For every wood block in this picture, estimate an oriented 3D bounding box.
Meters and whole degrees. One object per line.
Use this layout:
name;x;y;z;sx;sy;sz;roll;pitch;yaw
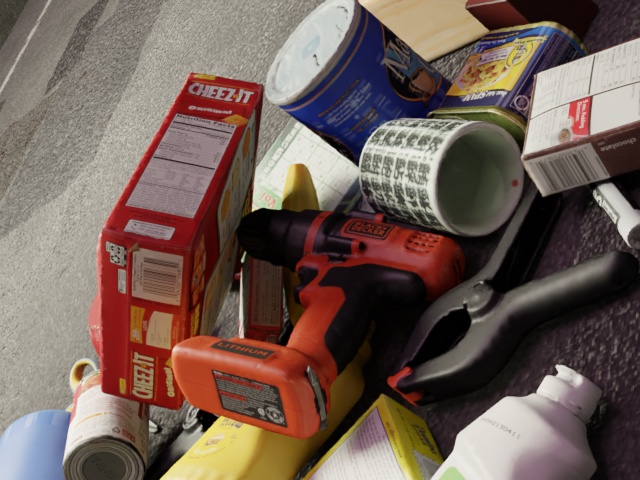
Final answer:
wood block;0.127;-0.233;0.911;0.207;0.090;0.090;-17;44;50

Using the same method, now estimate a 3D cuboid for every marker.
marker;0.178;-0.033;0.668;0.020;0.020;0.121;-45;28;18

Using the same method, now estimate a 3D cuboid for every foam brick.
foam brick;0.159;-0.175;0.803;0.051;0.078;0.053;10;67;59

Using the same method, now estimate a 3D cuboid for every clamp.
clamp;-0.091;0.143;0.882;0.210;0.036;0.164;-30;35;46
clamp;0.116;0.044;0.660;0.171;0.039;0.120;-51;22;3

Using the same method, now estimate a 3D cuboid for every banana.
banana;-0.009;0.018;0.871;0.198;0.037;0.070;-100;20;-51

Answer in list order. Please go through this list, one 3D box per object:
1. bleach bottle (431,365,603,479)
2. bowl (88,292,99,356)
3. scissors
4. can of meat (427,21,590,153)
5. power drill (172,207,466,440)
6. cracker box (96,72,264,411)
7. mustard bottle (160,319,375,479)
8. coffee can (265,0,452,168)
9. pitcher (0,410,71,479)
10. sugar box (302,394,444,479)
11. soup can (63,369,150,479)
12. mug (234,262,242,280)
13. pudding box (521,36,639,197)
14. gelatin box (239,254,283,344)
bleach bottle;0.073;0.178;0.545;0.250;0.068;0.103;-55;31;-9
bowl;-0.195;0.067;1.124;0.162;0.055;0.162;-40;30;28
scissors;-0.216;0.182;1.062;0.202;0.016;0.096;33;101;55
can of meat;0.140;-0.109;0.780;0.084;0.057;0.102;-58;27;-12
power drill;-0.017;0.043;0.730;0.185;0.057;0.187;9;40;32
cracker box;-0.105;-0.004;0.821;0.213;0.072;0.164;-73;-6;-50
mustard bottle;-0.023;0.119;0.741;0.191;0.058;0.096;-46;16;-29
coffee can;0.042;-0.112;0.848;0.103;0.140;0.103;-39;30;28
pitcher;-0.238;0.266;0.895;0.149;0.145;0.243;-32;28;15
sugar box;0.006;0.190;0.659;0.176;0.048;0.093;-50;25;15
soup can;-0.179;0.164;0.901;0.068;0.068;0.102;-46;23;15
mug;-0.099;0.000;1.023;0.117;0.093;0.081;24;83;26
pudding box;0.186;-0.083;0.666;0.114;0.039;0.090;-15;38;33
gelatin box;-0.048;0.048;0.876;0.073;0.030;0.089;112;160;-62
